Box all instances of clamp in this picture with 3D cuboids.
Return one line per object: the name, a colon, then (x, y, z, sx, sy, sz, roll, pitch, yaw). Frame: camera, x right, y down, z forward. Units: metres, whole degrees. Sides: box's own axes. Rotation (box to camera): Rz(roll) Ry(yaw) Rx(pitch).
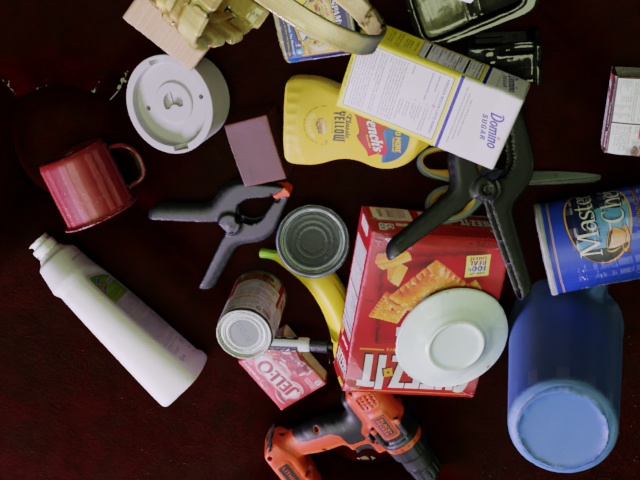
clamp: (-0.113, -0.029, 1.244, 0.172, 0.039, 0.120, -38, 110, 18)
clamp: (0.162, -0.051, 1.133, 0.164, 0.036, 0.210, 10, 91, -11)

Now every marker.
marker: (-0.044, 0.125, 1.284, 0.121, 0.020, 0.020, 2, 116, 10)

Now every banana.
banana: (0.007, 0.077, 1.280, 0.070, 0.037, 0.197, -18, 111, 41)

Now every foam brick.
foam brick: (-0.067, -0.107, 1.192, 0.053, 0.051, 0.078, -11, 113, 15)

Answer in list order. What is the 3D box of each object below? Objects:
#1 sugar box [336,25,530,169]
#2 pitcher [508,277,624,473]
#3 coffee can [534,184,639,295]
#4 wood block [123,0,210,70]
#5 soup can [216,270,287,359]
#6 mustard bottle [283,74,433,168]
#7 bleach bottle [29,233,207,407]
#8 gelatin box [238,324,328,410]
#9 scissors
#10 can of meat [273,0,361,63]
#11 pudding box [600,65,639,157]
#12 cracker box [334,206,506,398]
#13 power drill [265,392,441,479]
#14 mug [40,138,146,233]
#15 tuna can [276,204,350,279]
sugar box: (0.112, -0.147, 1.076, 0.176, 0.048, 0.093, 22, 133, 4)
pitcher: (0.260, 0.152, 1.157, 0.145, 0.242, 0.149, -14, 107, 19)
coffee can: (0.311, -0.003, 1.152, 0.140, 0.102, 0.103, -11, 113, 14)
wood block: (-0.100, -0.288, 1.088, 0.090, 0.090, 0.206, 37, 115, -10)
soup can: (-0.080, 0.088, 1.260, 0.068, 0.102, 0.068, 3, 114, 7)
mustard bottle: (0.058, -0.126, 1.158, 0.191, 0.058, 0.096, 4, 108, 6)
bleach bottle: (-0.251, 0.088, 1.300, 0.068, 0.102, 0.251, -43, 96, 10)
gelatin box: (-0.045, 0.160, 1.328, 0.073, 0.030, 0.089, -33, 106, 21)
scissors: (0.201, -0.051, 1.170, 0.202, 0.016, 0.096, 14, 77, 3)
can of meat: (-0.002, -0.239, 1.114, 0.084, 0.057, 0.102, -6, 115, 13)
pudding box: (0.357, -0.132, 1.118, 0.113, 0.039, 0.090, 4, 115, 5)
cracker box: (0.115, 0.074, 1.220, 0.164, 0.072, 0.214, 4, 116, -10)
power drill: (0.039, 0.265, 1.353, 0.188, 0.057, 0.184, -28, 111, 18)
mug: (-0.258, -0.071, 1.227, 0.117, 0.093, 0.081, -28, 106, -12)
tuna can: (-0.008, 0.002, 1.224, 0.086, 0.034, 0.086, 0, 88, 1)
